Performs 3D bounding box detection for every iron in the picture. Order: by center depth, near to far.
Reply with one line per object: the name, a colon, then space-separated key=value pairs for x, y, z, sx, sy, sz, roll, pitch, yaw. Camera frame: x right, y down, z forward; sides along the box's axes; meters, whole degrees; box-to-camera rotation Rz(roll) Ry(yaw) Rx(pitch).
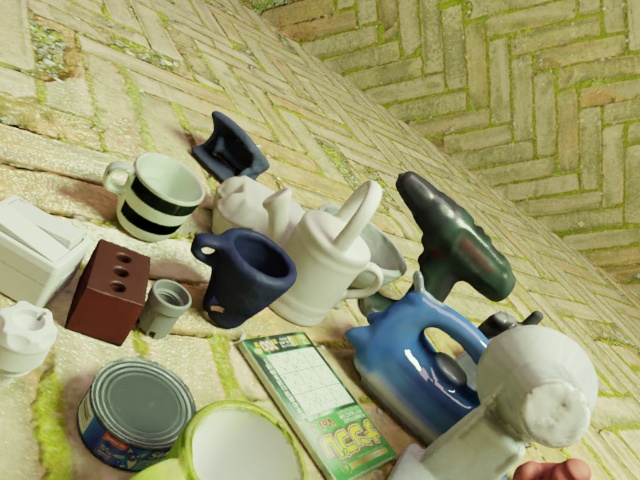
iron: x=0.161 y=0.162 z=0.690 sx=0.258 sy=0.141 sz=0.119 roll=42 pitch=23 yaw=13

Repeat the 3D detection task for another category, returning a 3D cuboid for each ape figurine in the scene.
ape figurine: x=0.278 y=0.290 z=0.674 sx=0.076 sy=0.092 sz=0.077 roll=17 pitch=29 yaw=-39

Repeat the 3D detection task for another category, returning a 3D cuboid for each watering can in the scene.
watering can: x=0.006 y=0.004 z=0.708 sx=0.173 sy=0.194 sz=0.100 roll=23 pitch=26 yaw=-29

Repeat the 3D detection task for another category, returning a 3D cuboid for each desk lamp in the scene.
desk lamp: x=0.178 y=0.192 z=0.562 sx=0.118 sy=0.213 sz=0.204 roll=41 pitch=23 yaw=12

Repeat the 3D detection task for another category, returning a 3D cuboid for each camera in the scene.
camera: x=0.297 y=0.175 z=0.915 sx=0.137 sy=0.100 sz=0.143 roll=17 pitch=29 yaw=-39

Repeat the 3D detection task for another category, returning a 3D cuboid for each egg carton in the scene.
egg carton: x=-0.080 y=-0.026 z=0.804 sx=0.151 sy=0.069 sz=0.107 roll=26 pitch=25 yaw=-24

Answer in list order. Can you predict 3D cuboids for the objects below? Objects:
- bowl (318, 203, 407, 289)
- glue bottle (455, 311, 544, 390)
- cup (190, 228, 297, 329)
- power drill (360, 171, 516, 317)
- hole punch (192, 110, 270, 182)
bowl: x=0.048 y=0.022 z=0.887 sx=0.168 sy=0.074 sz=0.167 roll=30 pitch=23 yaw=-14
glue bottle: x=0.236 y=0.159 z=0.763 sx=0.037 sy=0.173 sz=0.078 roll=6 pitch=37 yaw=-50
cup: x=-0.096 y=0.044 z=0.611 sx=0.118 sy=0.095 sz=0.091 roll=23 pitch=26 yaw=-30
power drill: x=0.154 y=0.040 z=0.830 sx=0.230 sy=0.208 sz=0.075 roll=33 pitch=23 yaw=-7
hole punch: x=-0.137 y=-0.152 z=0.937 sx=0.108 sy=0.091 sz=0.101 roll=43 pitch=23 yaw=16
